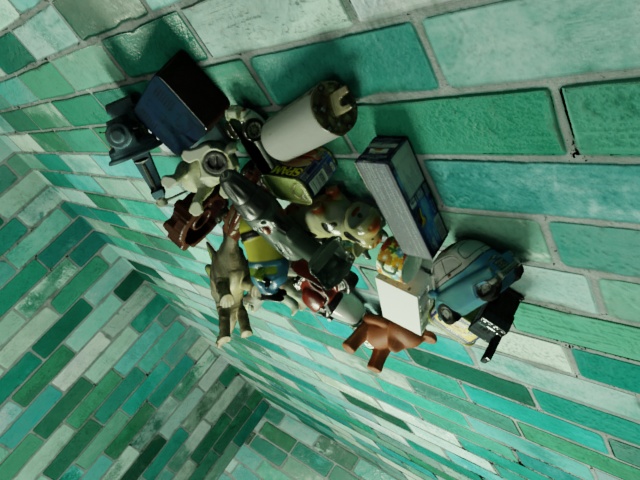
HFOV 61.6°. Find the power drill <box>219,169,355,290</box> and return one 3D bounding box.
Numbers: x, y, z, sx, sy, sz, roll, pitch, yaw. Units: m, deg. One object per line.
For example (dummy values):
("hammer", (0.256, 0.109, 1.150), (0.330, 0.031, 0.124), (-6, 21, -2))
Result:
("power drill", (-0.052, -0.011, 0.887), (0.208, 0.086, 0.231), (27, 166, 35))

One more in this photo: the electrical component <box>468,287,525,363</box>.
("electrical component", (0.275, 0.136, 0.865), (0.048, 0.119, 0.074), (33, 159, 10))

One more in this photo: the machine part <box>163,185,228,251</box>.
("machine part", (-0.290, -0.058, 1.268), (0.056, 0.179, 0.179), (38, 157, 9))

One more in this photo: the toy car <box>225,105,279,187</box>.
("toy car", (-0.100, -0.156, 0.959), (0.074, 0.056, 0.201), (19, 149, 49))

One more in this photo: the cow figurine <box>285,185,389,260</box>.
("cow figurine", (0.035, -0.032, 0.950), (0.127, 0.085, 0.195), (48, 158, -26))

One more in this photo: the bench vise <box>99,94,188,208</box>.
("bench vise", (-0.391, -0.185, 1.163), (0.240, 0.129, 0.224), (67, 169, -19))

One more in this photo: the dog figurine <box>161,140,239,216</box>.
("dog figurine", (-0.223, -0.154, 1.099), (0.121, 0.172, 0.191), (58, -168, -20))

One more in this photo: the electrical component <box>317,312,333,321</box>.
("electrical component", (0.022, 0.169, 1.378), (0.078, 0.045, 0.102), (20, 151, 39))

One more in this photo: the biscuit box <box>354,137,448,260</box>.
("biscuit box", (0.127, -0.058, 0.801), (0.063, 0.059, 0.202), (12, 144, 43))

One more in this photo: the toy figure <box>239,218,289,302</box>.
("toy figure", (-0.106, 0.029, 1.041), (0.082, 0.089, 0.180), (-161, 65, -70))

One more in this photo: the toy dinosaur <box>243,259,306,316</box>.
("toy dinosaur", (-0.086, 0.073, 1.285), (0.192, 0.131, 0.404), (39, 150, -3))

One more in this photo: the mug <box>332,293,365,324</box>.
("mug", (0.047, 0.155, 1.277), (0.107, 0.081, 0.109), (35, 158, -8))

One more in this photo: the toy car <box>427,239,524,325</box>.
("toy car", (0.223, 0.053, 0.818), (0.103, 0.109, 0.161), (53, 150, 12))

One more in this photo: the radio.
("radio", (-0.265, -0.246, 1.013), (0.131, 0.073, 0.230), (45, 157, -17))

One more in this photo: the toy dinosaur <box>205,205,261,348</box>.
("toy dinosaur", (-0.213, 0.078, 1.264), (0.199, 0.105, 0.470), (55, 139, 42))

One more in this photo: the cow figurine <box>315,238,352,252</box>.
("cow figurine", (0.000, -0.004, 1.078), (0.168, 0.068, 0.098), (14, 141, 42))

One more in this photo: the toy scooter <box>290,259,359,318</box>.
("toy scooter", (-0.008, 0.077, 1.054), (0.135, 0.075, 0.183), (32, 149, 1))

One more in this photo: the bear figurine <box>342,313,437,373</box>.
("bear figurine", (0.155, 0.221, 1.184), (0.120, 0.132, 0.196), (41, 163, -13))

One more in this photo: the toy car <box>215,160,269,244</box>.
("toy car", (-0.149, -0.070, 1.091), (0.089, 0.053, 0.202), (39, 125, 1))

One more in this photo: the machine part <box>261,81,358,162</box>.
("machine part", (-0.021, -0.170, 0.791), (0.079, 0.079, 0.243), (47, 154, -18))
